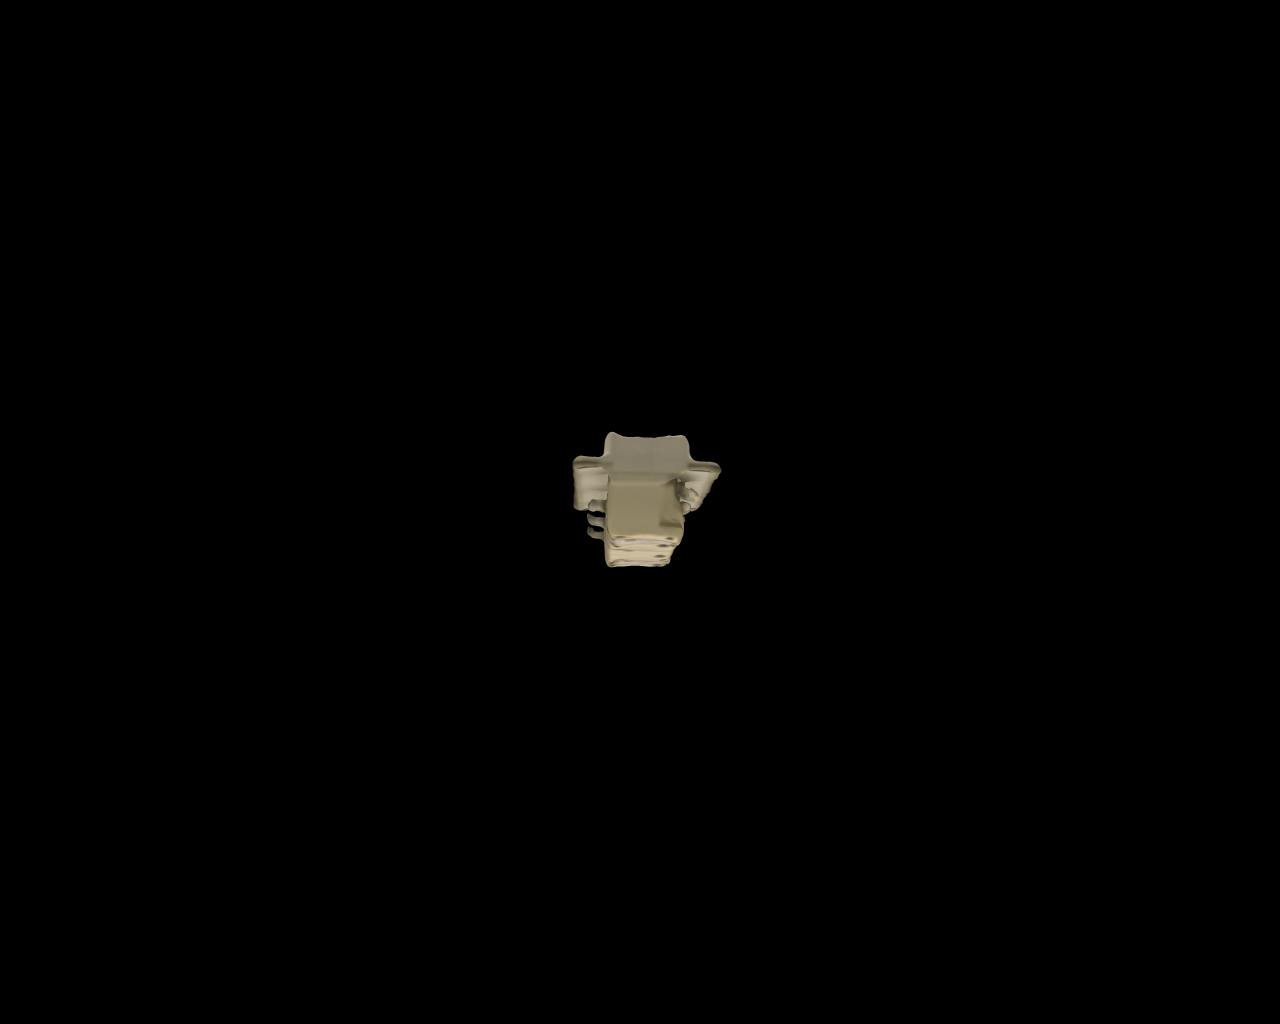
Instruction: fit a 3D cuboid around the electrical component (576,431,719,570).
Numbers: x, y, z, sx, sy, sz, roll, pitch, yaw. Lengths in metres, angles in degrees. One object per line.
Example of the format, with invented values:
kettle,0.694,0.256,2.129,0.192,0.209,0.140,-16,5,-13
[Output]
electrical component,0.001,-0.003,0.650,0.079,0.063,0.121,1,-11,-4
